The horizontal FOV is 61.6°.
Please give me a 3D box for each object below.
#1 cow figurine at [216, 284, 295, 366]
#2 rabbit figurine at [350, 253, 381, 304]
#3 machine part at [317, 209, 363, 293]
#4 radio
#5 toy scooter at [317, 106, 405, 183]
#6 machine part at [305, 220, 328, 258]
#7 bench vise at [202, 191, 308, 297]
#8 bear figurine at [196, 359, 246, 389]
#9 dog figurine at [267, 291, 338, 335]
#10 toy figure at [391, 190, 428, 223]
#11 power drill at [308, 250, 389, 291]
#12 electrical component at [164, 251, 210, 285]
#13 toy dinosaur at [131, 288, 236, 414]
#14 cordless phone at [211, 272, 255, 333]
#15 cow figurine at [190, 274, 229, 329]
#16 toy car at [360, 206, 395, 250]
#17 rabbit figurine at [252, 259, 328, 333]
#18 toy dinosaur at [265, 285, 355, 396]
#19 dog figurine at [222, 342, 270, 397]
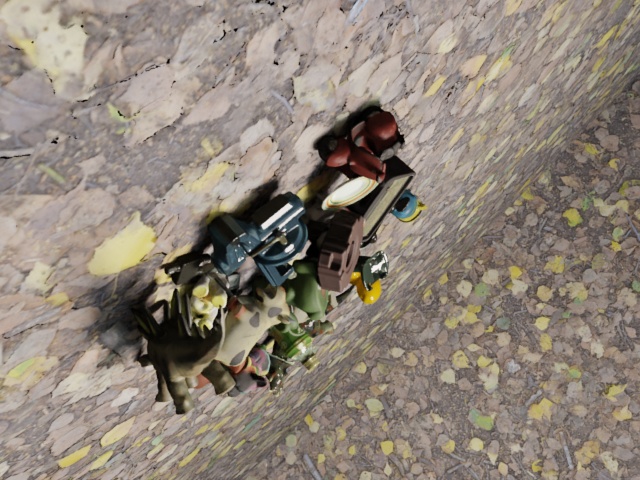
[{"bbox_3d":[-0.139,0.171,1.097,0.127,0.086,0.195,40,84,-33],"label":"cow figurine"},{"bbox_3d":[0.110,0.105,1.516,0.162,0.173,0.121,-25,148,-33],"label":"rabbit figurine"},{"bbox_3d":[0.047,0.025,1.155,0.179,0.056,0.179,14,90,-76],"label":"machine part"},{"bbox_3d":[0.121,-0.091,1.298,0.131,0.073,0.229,-16,144,-53],"label":"radio"},{"bbox_3d":[0.098,-0.172,1.015,0.184,0.135,0.075,-36,156,-26],"label":"toy scooter"},{"bbox_3d":[-0.002,-0.004,1.159,0.084,0.039,0.138,-47,161,-7],"label":"machine part"},{"bbox_3d":[-0.105,0.026,1.014,0.223,0.129,0.240,-50,149,-17],"label":"bench vise"},{"bbox_3d":[-0.247,0.289,1.256,0.120,0.132,0.195,-65,180,-60],"label":"bear figurine"},{"bbox_3d":[-0.060,0.174,1.469,0.190,0.121,0.172,-31,-172,40],"label":"dog figurine"},{"bbox_3d":[0.234,-0.094,1.503,0.089,0.082,0.180,-40,167,19],"label":"toy figure"},{"bbox_3d":[0.052,0.074,1.337,0.232,0.207,0.085,-33,112,-40],"label":"power drill"},{"bbox_3d":[-0.241,0.053,0.963,0.094,0.021,0.063,-22,150,-47],"label":"electrical component"},{"bbox_3d":[-0.239,0.189,0.920,0.105,0.198,0.472,-28,-174,-38],"label":"toy dinosaur"},{"bbox_3d":[-0.183,0.137,1.159,0.146,0.089,0.184,-13,129,-46],"label":"cordless phone"},{"bbox_3d":[-0.232,0.127,1.053,0.167,0.068,0.098,-55,-165,30],"label":"cow figurine"},{"bbox_3d":[0.136,-0.048,1.440,0.073,0.056,0.201,-17,145,-41],"label":"toy car"},{"bbox_3d":[-0.070,0.125,1.217,0.170,0.159,0.121,-4,176,18],"label":"rabbit figurine"},{"bbox_3d":[-0.059,0.267,1.600,0.404,0.131,0.192,-55,158,10],"label":"toy dinosaur"},{"bbox_3d":[-0.180,0.324,1.361,0.191,0.108,0.219,-35,-178,-32],"label":"dog figurine"}]
